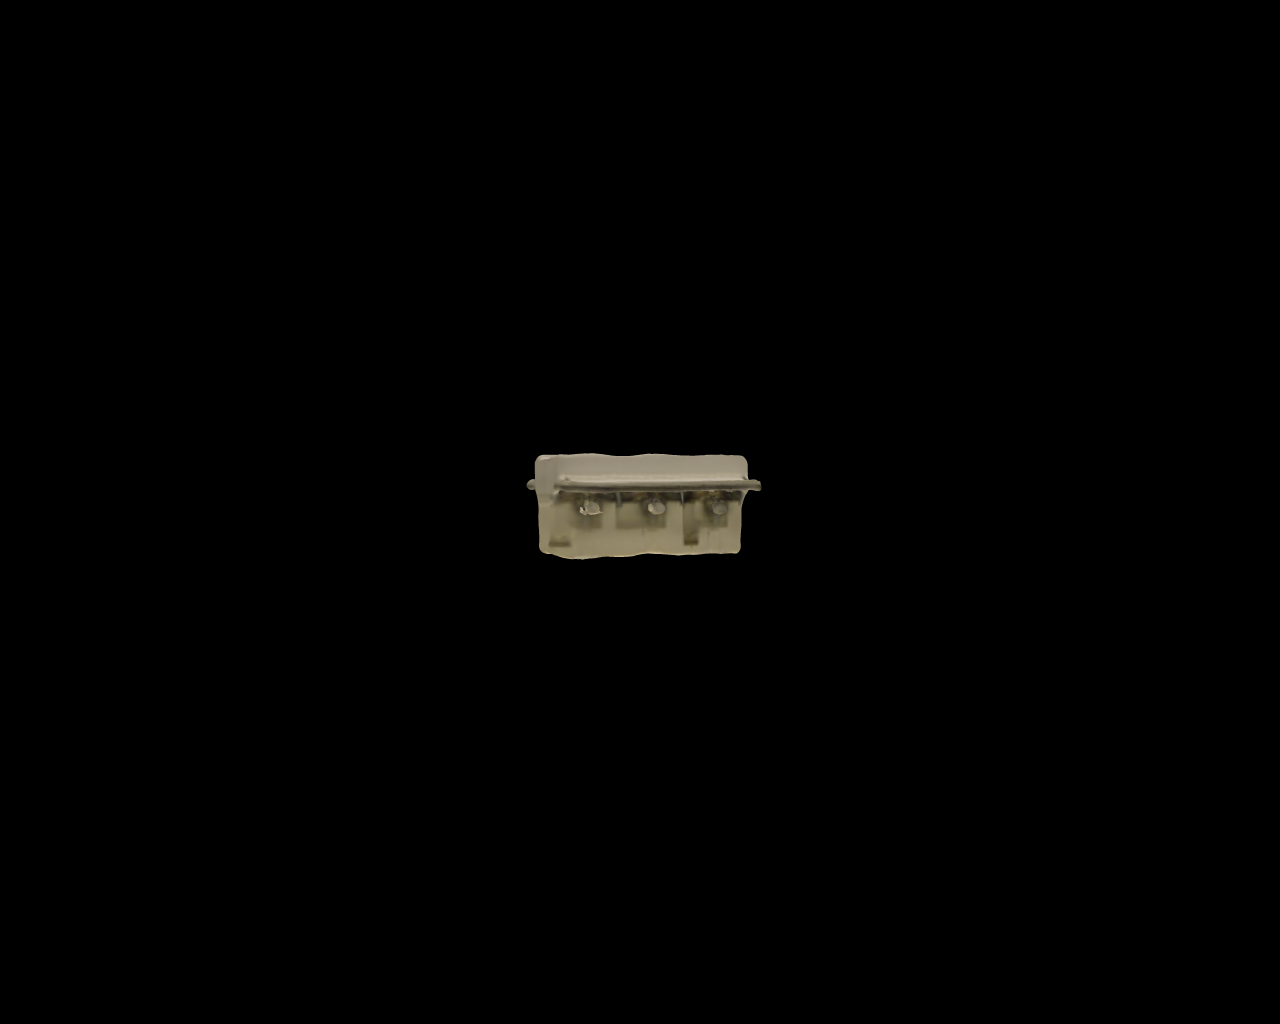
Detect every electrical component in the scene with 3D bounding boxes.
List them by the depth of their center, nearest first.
[{"bbox_3d":[0.001,-0.003,0.650,0.121,0.063,0.078,0,0,-21],"label":"electrical component"}]
